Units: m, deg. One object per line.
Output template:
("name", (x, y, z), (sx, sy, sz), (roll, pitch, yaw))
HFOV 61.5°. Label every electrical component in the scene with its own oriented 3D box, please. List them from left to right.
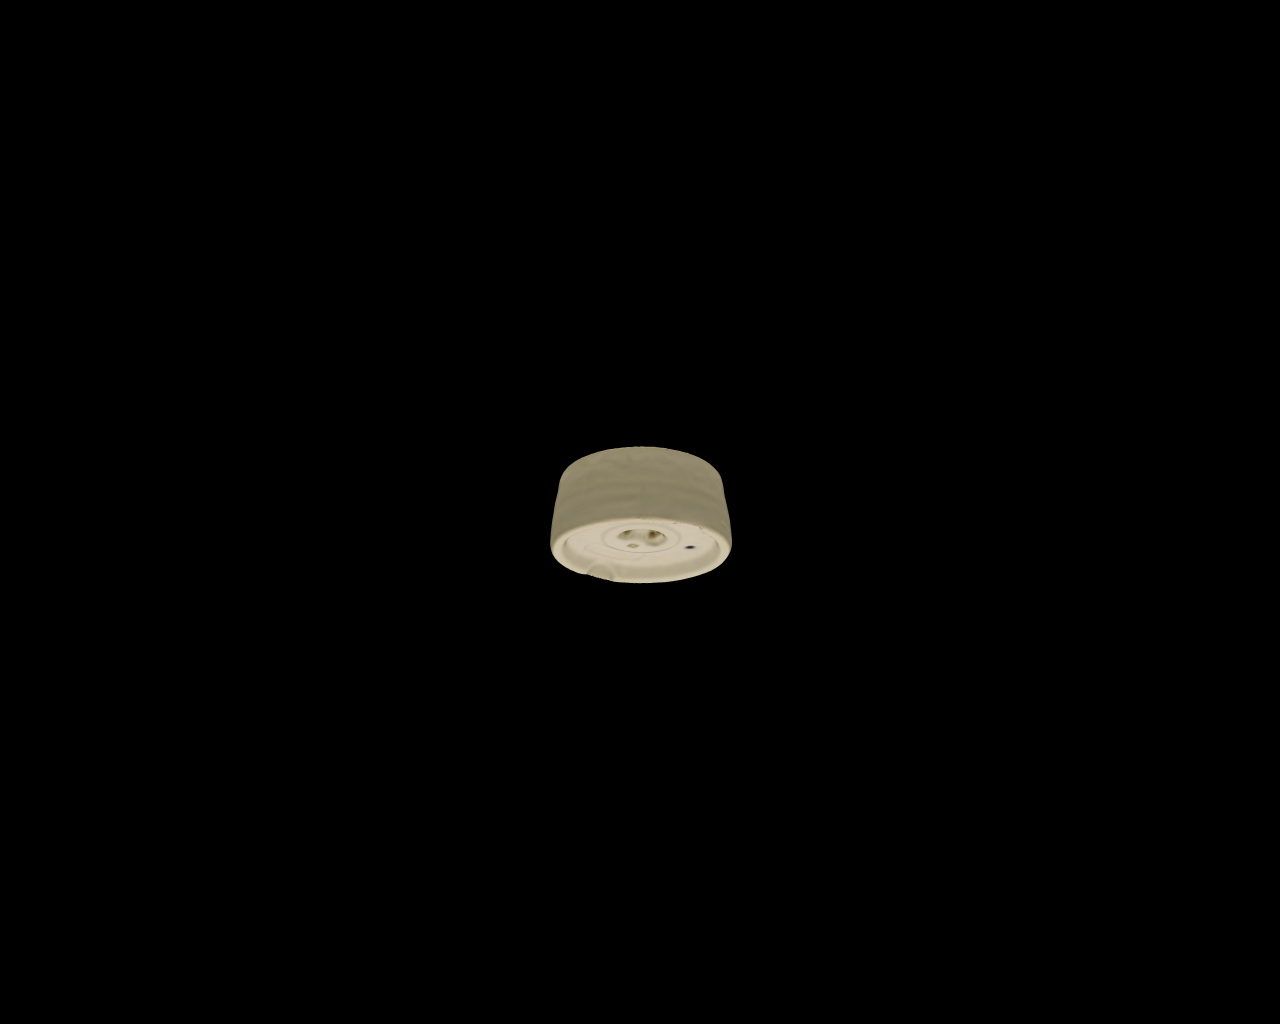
("electrical component", (0.001, -0.003, 0.650), (0.108, 0.060, 0.108), (0, -23, 0))
